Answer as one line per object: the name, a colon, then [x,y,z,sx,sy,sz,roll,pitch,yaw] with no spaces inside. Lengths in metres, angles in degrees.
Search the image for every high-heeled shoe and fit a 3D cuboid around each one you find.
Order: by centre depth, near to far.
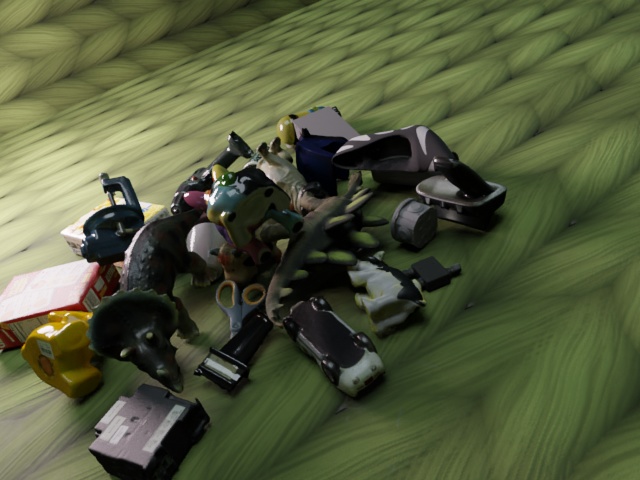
high-heeled shoe: [0.130,-0.159,1.020,0.145,0.086,0.249,-23,24,-18]

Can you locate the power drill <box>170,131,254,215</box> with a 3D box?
power drill: [-0.251,-0.153,1.258,0.207,0.086,0.232,-47,13,13]

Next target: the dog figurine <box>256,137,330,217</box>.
dog figurine: [-0.056,-0.116,1.153,0.190,0.121,0.172,36,26,2]

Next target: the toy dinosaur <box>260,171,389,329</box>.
toy dinosaur: [-0.002,-0.003,0.905,0.199,0.105,0.471,-15,27,37]

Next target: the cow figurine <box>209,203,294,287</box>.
cow figurine: [-0.126,-0.006,0.991,0.086,0.127,0.195,4,69,34]

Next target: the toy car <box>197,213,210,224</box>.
toy car: [-0.207,-0.057,1.179,0.202,0.053,0.089,-18,20,4]

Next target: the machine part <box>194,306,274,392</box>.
machine part: [-0.120,0.162,0.810,0.084,0.039,0.139,14,46,27]

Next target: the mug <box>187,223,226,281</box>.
mug: [-0.206,0.029,1.035,0.110,0.080,0.107,-11,43,4]

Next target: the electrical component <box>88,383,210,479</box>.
electrical component: [-0.233,0.256,0.717,0.134,0.058,0.115,4,36,30]

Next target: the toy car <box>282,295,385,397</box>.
toy car: [0.013,0.145,0.772,0.073,0.056,0.202,-35,35,-15]

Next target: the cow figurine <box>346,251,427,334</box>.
cow figurine: [0.097,0.066,0.831,0.098,0.068,0.167,-22,29,-1]

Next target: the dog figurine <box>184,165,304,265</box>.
dog figurine: [-0.145,-0.065,0.852,0.219,0.191,0.108,33,77,36]

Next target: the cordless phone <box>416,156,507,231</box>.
cordless phone: [0.216,-0.096,0.910,0.147,0.184,0.088,22,85,44]

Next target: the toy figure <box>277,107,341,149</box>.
toy figure: [-0.030,-0.310,1.443,0.180,0.089,0.082,-25,28,-7]

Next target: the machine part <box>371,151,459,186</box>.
machine part: [0.195,-0.148,1.106,0.244,0.079,0.079,9,41,35]

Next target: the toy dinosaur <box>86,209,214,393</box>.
toy dinosaur: [-0.262,0.052,0.869,0.131,0.192,0.405,-4,56,4]

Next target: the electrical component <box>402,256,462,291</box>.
electrical component: [0.176,0.052,0.862,0.094,0.021,0.063,-22,32,-6]

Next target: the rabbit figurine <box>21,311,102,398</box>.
rabbit figurine: [-0.391,0.168,0.901,0.163,0.121,0.173,-3,20,38]

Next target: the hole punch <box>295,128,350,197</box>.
hole punch: [0.000,-0.162,1.175,0.116,0.142,0.092,7,42,15]

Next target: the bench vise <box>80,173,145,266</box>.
bench vise: [-0.381,-0.047,1.090,0.224,0.128,0.241,-20,64,-21]
